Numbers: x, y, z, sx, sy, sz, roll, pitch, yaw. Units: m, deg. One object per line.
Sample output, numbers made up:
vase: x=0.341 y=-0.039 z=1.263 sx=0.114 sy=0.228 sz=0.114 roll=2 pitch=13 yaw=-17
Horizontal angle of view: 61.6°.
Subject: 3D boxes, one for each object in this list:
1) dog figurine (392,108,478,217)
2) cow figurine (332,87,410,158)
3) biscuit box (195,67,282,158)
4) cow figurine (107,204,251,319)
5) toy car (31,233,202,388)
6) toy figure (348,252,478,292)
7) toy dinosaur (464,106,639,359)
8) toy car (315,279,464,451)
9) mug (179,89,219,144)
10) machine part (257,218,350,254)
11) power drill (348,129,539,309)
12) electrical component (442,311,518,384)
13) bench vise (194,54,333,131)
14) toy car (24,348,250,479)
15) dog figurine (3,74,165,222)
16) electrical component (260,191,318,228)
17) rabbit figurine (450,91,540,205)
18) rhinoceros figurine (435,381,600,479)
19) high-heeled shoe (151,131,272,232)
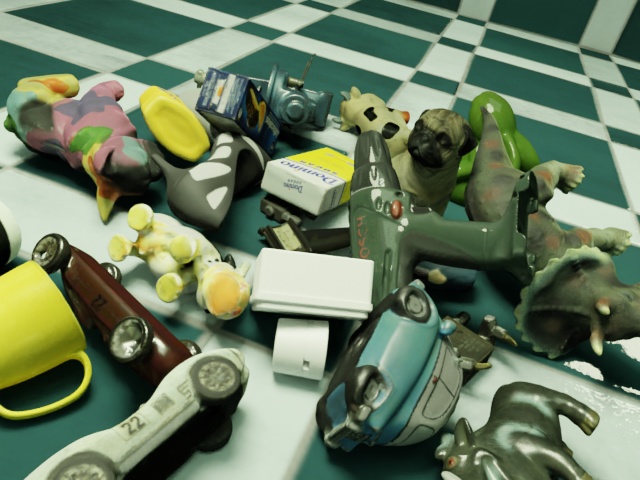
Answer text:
dog figurine: x=0.131 y=-0.106 z=0.734 sx=0.121 sy=0.190 sz=0.172 roll=-6 pitch=37 yaw=-26
cow figurine: x=0.098 y=-0.205 z=0.966 sx=0.127 sy=0.085 sz=0.195 roll=8 pitch=35 yaw=-17
biscuit box: x=-0.110 y=-0.176 z=0.775 sx=0.059 sy=0.062 sz=0.202 roll=17 pitch=-2 yaw=9
cow figurine: x=-0.129 y=0.030 z=0.558 sx=0.168 sy=0.068 sz=0.098 roll=32 pitch=4 yaw=23
toy car: x=-0.187 y=0.062 z=0.481 sx=0.202 sy=0.089 sz=0.053 roll=33 pitch=84 yaw=28
toy figure: x=0.112 y=0.025 z=0.661 sx=0.155 sy=0.057 sz=0.064 roll=13 pitch=-4 yaw=3
toy dinosaur: x=0.251 y=-0.020 z=0.654 sx=0.192 sy=0.131 sz=0.405 roll=-6 pitch=51 yaw=-37
toy car: x=0.072 y=0.120 z=0.471 sx=0.103 sy=0.109 sz=0.162 roll=34 pitch=45 yaw=0
mug: x=-0.190 y=-0.193 z=0.865 sx=0.107 sy=0.080 sz=0.109 roll=26 pitch=73 yaw=32
machine part: x=-0.001 y=-0.002 z=0.677 sx=0.139 sy=0.039 sz=0.084 roll=-9 pitch=32 yaw=-26
power drill: x=0.125 y=-0.028 z=0.581 sx=0.208 sy=0.086 sz=0.232 roll=-1 pitch=73 yaw=23
electrical component: x=0.151 y=0.109 z=0.559 sx=0.102 sy=0.045 sz=0.078 roll=-19 pitch=47 yaw=-38
bench vise: x=-0.096 y=-0.259 z=0.946 sx=0.241 sy=0.128 sz=0.224 roll=13 pitch=31 yaw=-7
toy car: x=-0.124 y=0.148 z=0.384 sx=0.056 sy=0.073 sz=0.202 roll=29 pitch=37 yaw=22
dog figurine: x=-0.303 y=-0.118 z=0.686 sx=0.191 sy=0.108 sz=0.219 roll=-2 pitch=40 yaw=-22
electrical component: x=-0.050 y=-0.048 z=0.738 sx=0.094 sy=0.021 sz=0.063 roll=33 pitch=40 yaw=27
rabbit figurine: x=0.253 y=-0.138 z=0.837 sx=0.121 sy=0.170 sz=0.159 roll=-16 pitch=43 yaw=-35
rhinoceros figurine: x=0.153 y=0.179 z=0.434 sx=0.112 sy=0.073 sz=0.190 roll=32 pitch=38 yaw=24
high-heeled shoe: x=-0.100 y=-0.068 z=0.683 sx=0.145 sy=0.086 sz=0.248 roll=40 pitch=27 yaw=25
